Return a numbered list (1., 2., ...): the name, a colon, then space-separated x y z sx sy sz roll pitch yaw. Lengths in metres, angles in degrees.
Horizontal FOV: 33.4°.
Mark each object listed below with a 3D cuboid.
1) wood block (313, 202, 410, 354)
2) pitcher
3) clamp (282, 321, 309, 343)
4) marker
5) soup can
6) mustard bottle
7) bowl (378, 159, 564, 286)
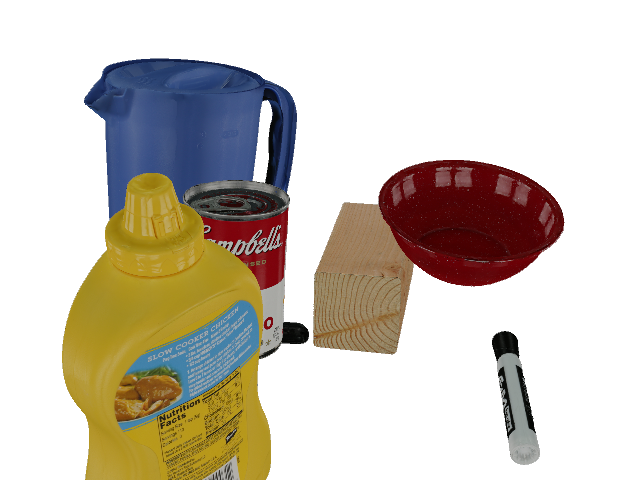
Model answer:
1. wood block: 0.053 0.036 1.189 0.091 0.090 0.206 5 23 8
2. pitcher: -0.111 -0.030 0.919 0.149 0.243 0.145 9 21 10
3. clamp: -0.141 0.114 1.258 0.210 0.036 0.164 14 24 24
4. marker: 0.132 0.103 0.728 0.020 0.020 0.121 0 34 2
5. soup can: -0.056 0.019 0.693 0.068 0.102 0.068 3 22 -1
6. mustard bottle: -0.068 0.055 0.483 0.096 0.192 0.058 -27 43 -33
7. bowl: 0.129 -0.008 0.941 0.162 0.055 0.162 3 35 -2
